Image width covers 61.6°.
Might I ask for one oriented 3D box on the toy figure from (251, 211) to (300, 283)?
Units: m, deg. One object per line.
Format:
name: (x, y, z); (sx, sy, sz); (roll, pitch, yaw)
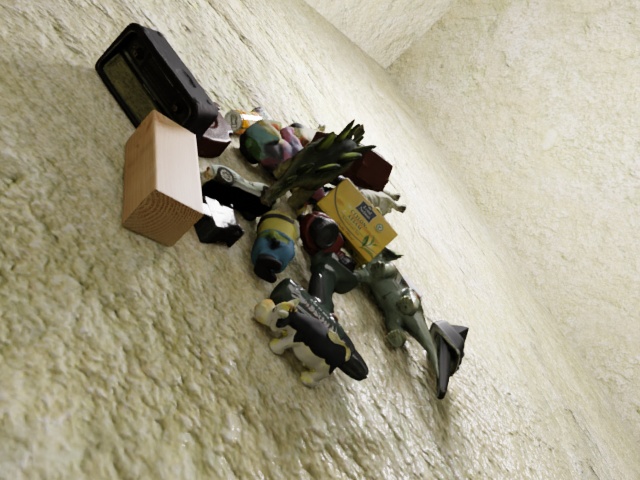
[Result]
toy figure: (-0.088, 0.005, 1.026); (0.089, 0.082, 0.180); (45, 27, -14)

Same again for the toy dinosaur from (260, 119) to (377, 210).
toy dinosaur: (-0.006, -0.154, 1.101); (0.105, 0.198, 0.471); (51, 46, -7)

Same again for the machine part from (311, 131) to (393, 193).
machine part: (0.077, -0.208, 1.428); (0.201, 0.087, 0.201); (24, 2, 40)

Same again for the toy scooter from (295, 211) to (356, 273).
toy scooter: (-0.002, -0.003, 1.143); (0.135, 0.075, 0.183); (36, -15, 45)

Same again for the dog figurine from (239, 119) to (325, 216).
dog figurine: (-0.077, -0.161, 1.253); (0.191, 0.108, 0.219); (1, 56, -60)

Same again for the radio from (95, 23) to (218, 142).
radio: (-0.302, -0.276, 0.998); (0.229, 0.131, 0.073); (53, 23, 6)

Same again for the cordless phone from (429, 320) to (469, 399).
cordless phone: (0.286, 0.292, 1.236); (0.089, 0.146, 0.184); (9, 51, 9)

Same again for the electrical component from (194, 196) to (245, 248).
electrical component: (-0.194, -0.034, 0.937); (0.119, 0.048, 0.075); (9, 46, -55)

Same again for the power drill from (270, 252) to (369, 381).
power drill: (0.019, 0.132, 1.021); (0.232, 0.086, 0.207); (40, 40, -12)

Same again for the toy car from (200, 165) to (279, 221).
toy car: (-0.162, -0.091, 1.041); (0.201, 0.073, 0.056); (21, 41, -47)

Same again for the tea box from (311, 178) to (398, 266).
tea box: (0.074, -0.038, 1.168); (0.169, 0.098, 0.068); (47, -16, 1)

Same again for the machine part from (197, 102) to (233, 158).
machine part: (-0.263, -0.251, 1.121); (0.179, 0.056, 0.179); (38, 28, -25)

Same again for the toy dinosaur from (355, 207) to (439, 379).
toy dinosaur: (0.178, 0.129, 1.271); (0.192, 0.131, 0.405); (-9, 68, -61)

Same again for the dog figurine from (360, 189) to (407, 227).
dog figurine: (0.132, -0.117, 1.560); (0.190, 0.121, 0.172); (23, 9, -20)

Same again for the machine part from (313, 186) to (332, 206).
machine part: (0.023, -0.113, 1.407); (0.084, 0.039, 0.139); (22, 24, 20)

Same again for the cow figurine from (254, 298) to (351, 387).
cow figurine: (-0.031, 0.154, 0.889); (0.167, 0.098, 0.068); (48, 31, -5)

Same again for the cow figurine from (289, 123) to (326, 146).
cow figurine: (-0.028, -0.283, 1.539); (0.195, 0.085, 0.127); (9, 48, -50)
